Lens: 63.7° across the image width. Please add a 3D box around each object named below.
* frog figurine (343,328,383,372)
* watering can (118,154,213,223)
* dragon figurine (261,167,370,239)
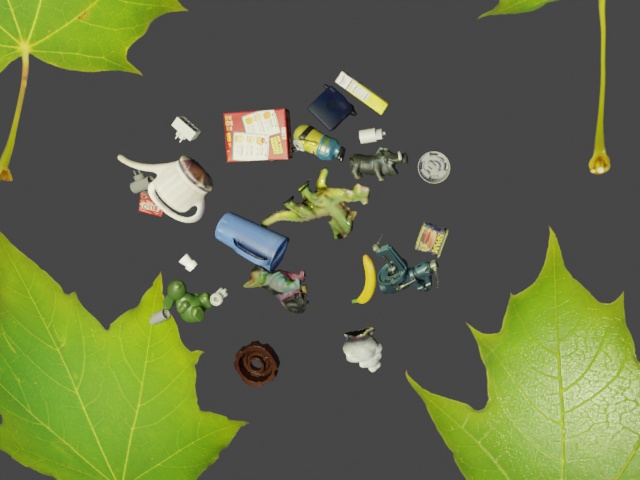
[{"bbox_3d":[0.160,0.408,1.851,0.137,0.123,0.159,-17,92,-4],"label":"frog figurine"},{"bbox_3d":[-0.519,-0.212,1.790,0.222,0.106,0.344,-36,108,19],"label":"watering can"},{"bbox_3d":[0.005,-0.088,1.745,0.241,0.125,0.404,45,124,-12],"label":"dragon figurine"}]
